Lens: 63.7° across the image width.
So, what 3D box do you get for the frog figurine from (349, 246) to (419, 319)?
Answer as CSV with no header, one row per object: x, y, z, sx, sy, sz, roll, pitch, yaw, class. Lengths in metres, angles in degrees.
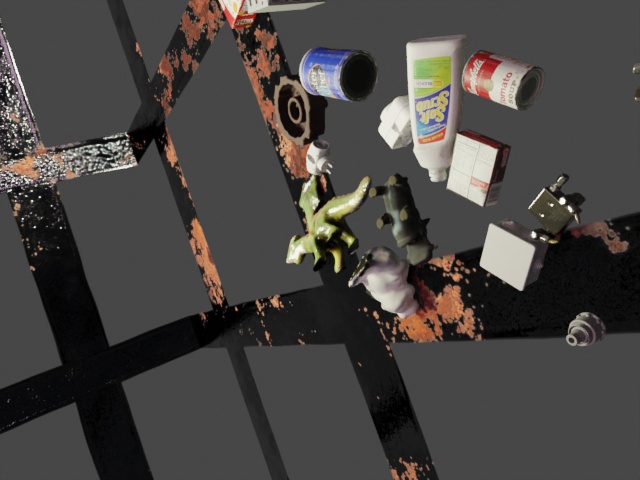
0.158,0.092,1.143,0.159,0.125,0.134,29,130,-2,frog figurine

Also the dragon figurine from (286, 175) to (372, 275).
0.004,-0.065,1.289,0.247,0.122,0.401,58,137,36,dragon figurine
